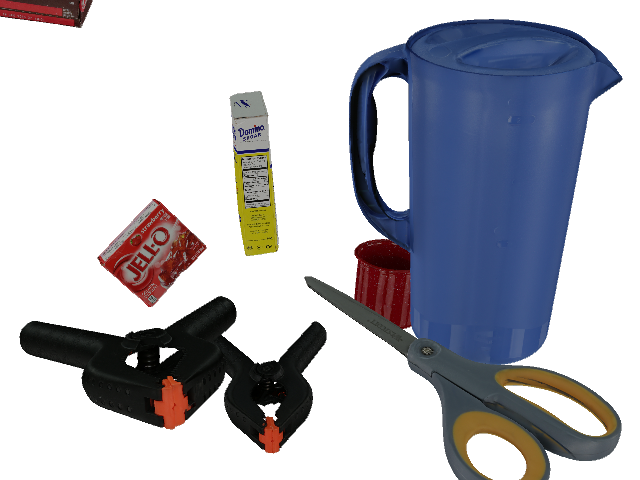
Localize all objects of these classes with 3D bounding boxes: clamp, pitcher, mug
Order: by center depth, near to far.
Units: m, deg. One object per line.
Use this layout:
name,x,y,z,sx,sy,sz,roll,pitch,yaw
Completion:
clamp,-0.111,0.079,0.743,0.164,0.036,0.210,-10,14,-23
pitcher,0.114,-0.034,0.790,0.144,0.243,0.149,-21,34,-36
clamp,-0.059,0.127,0.980,0.120,0.039,0.171,-4,27,7
mug,0.095,0.054,1.273,0.117,0.081,0.093,1,23,-9

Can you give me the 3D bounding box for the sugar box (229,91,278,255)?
sugar box,-0.080,-0.080,1.276,0.048,0.176,0.093,-8,26,-5

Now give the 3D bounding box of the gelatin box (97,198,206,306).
gelatin box,-0.176,0.013,1.116,0.073,0.089,0.030,46,-6,-28

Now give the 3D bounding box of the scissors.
scissors,0.053,0.076,0.558,0.202,0.016,0.096,19,42,26

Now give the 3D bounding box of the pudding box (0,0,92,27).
pudding box,-0.235,-0.224,0.896,0.090,0.039,0.113,8,36,-5
